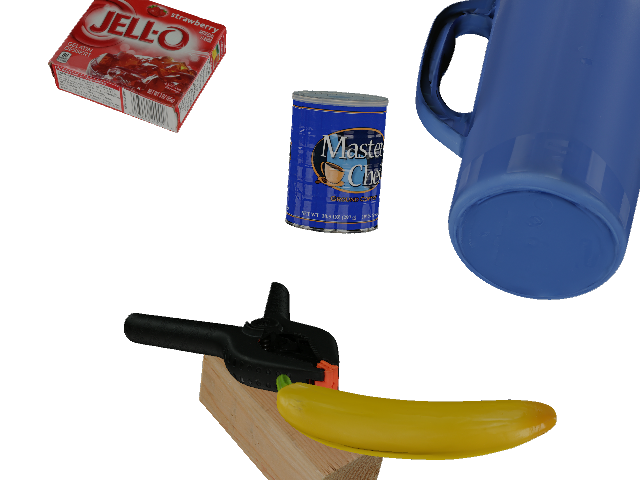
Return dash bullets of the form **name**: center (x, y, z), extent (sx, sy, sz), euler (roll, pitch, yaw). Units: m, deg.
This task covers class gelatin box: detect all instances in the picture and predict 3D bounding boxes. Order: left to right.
- **gelatin box**: center (-0.114, -0.117, 0.675), extent (0.089, 0.073, 0.030), euler (21, -30, 9)

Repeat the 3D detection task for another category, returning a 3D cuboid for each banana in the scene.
- **banana**: center (0.050, 0.114, 0.696), extent (0.198, 0.037, 0.069), euler (6, 31, 20)

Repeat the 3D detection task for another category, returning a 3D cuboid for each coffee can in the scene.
- **coffee can**: center (0.017, -0.086, 1.149), extent (0.103, 0.140, 0.103), euler (4, 12, -1)

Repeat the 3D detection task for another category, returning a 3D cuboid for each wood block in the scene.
- **wood block**: center (-0.034, 0.195, 1.153), extent (0.090, 0.090, 0.206), euler (-22, 50, -33)

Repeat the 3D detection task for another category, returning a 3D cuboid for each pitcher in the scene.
- **pitcher**: center (0.151, -0.083, 0.720), extent (0.149, 0.242, 0.145), euler (-24, -59, 40)

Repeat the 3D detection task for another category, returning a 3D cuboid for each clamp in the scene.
- **clamp**: center (-0.044, 0.082, 0.901), extent (0.164, 0.036, 0.210), euler (-16, 24, -39)
